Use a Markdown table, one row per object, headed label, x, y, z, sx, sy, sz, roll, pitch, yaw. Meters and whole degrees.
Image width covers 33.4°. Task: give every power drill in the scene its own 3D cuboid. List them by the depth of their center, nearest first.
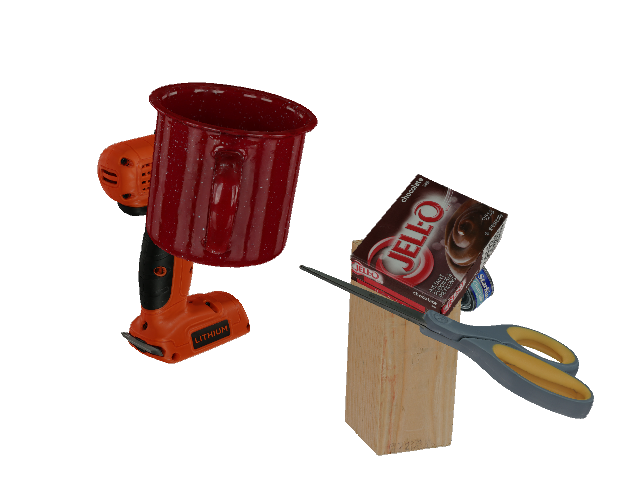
| label | x | y | z | sx | sy | sz | roll | pitch | yaw |
| --- | --- | --- | --- | --- | --- | --- | --- | --- | --- |
| power drill | -0.096 | -0.007 | 0.869 | 0.057 | 0.188 | 0.184 | 18 | 26 | 41 |

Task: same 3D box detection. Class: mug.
| label | x | y | z | sx | sy | sz | roll | pitch | yaw |
| --- | --- | --- | --- | --- | --- | --- | --- | --- | --- |
| mug | -0.053 | -0.032 | 0.589 | 0.093 | 0.081 | 0.117 | 7 | 22 | -9 |

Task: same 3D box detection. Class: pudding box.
| label | x | y | z | sx | sy | sz | roll | pitch | yaw |
| --- | --- | --- | --- | --- | --- | --- | --- | --- | --- |
| pudding box | 0.091 | 0.005 | 0.898 | 0.090 | 0.039 | 0.113 | 27 | 54 | 21 |

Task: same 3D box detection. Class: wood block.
| label | x | y | z | sx | sy | sz | roll | pitch | yaw |
| --- | --- | --- | --- | --- | --- | --- | --- | --- | --- |
| wood block | 0.086 | 0.107 | 1.116 | 0.090 | 0.206 | 0.091 | -4 | 16 | -21 |

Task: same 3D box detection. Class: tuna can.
| label | x | y | z | sx | sy | sz | roll | pitch | yaw |
| --- | --- | --- | --- | --- | --- | --- | --- | --- | --- |
| tuna can | 0.167 | 0.044 | 1.291 | 0.033 | 0.086 | 0.086 | -39 | 14 | -18 |

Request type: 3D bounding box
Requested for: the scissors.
| label | x | y | z | sx | sy | sz | roll | pitch | yaw |
| --- | --- | --- | --- | --- | --- | --- | --- | --- | --- |
| scissors | 0.089 | 0.055 | 0.703 | 0.202 | 0.016 | 0.096 | 29 | 22 | 18 |
